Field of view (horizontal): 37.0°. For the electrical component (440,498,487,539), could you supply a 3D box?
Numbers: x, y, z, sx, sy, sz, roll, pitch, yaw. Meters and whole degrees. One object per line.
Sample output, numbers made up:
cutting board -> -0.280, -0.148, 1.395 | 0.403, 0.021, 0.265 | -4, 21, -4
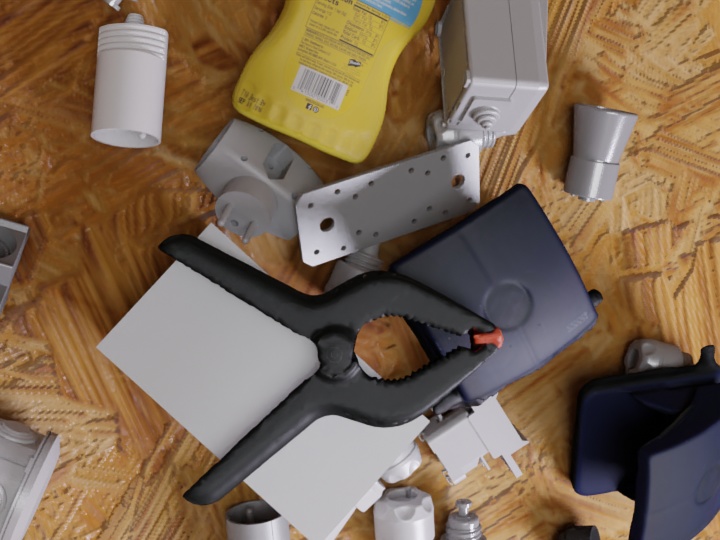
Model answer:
electrical component -> 0.075, 0.205, 0.781 | 0.040, 0.040, 0.078 | -3, 100, -11

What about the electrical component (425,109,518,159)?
electrical component -> 0.077, -0.095, 0.734 | 0.061, 0.035, 0.035 | -9, 101, -13

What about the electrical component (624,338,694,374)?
electrical component -> 0.228, 0.071, 0.792 | 0.061, 0.035, 0.035 | 12, 97, -15

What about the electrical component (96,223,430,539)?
electrical component -> -0.062, 0.073, 0.702 | 0.186, 0.060, 0.105 | 42, 86, -1

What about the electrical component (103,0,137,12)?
electrical component -> -0.133, -0.197, 0.672 | 0.040, 0.040, 0.078 | 36, 91, -15

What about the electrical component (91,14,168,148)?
electrical component -> -0.145, -0.122, 0.679 | 0.043, 0.043, 0.081 | 4, 80, -12

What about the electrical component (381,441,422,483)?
electrical component -> 0.015, 0.118, 0.757 | 0.035, 0.035, 0.061 | -34, 102, -4

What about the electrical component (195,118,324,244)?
electrical component -> -0.069, -0.048, 0.694 | 0.077, 0.079, 0.043 | 37, 132, -14

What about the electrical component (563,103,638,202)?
electrical component -> 0.165, -0.080, 0.751 | 0.044, 0.044, 0.065 | 7, 103, -12

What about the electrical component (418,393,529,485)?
electrical component -> 0.077, 0.115, 0.766 | 0.064, 0.042, 0.081 | -33, 103, -1

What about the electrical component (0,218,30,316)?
electrical component -> -0.275, -0.008, 0.660 | 0.121, 0.078, 0.063 | 17, 125, -13

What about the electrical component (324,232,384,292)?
electrical component -> 0.000, 0.000, 0.735 | 0.035, 0.035, 0.061 | 23, 92, -14

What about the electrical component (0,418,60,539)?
electrical component -> -0.229, 0.136, 0.689 | 0.051, 0.080, 0.080 | 23, 94, -8

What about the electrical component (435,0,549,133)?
electrical component -> 0.088, -0.133, 0.697 | 0.061, 0.061, 0.096 | 2, 69, -11

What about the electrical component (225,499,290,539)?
electrical component -> -0.068, 0.206, 0.751 | 0.043, 0.043, 0.081 | -7, 101, -10

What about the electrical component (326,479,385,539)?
electrical component -> -0.016, 0.156, 0.752 | 0.055, 0.045, 0.045 | -43, 104, -2

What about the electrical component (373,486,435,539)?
electrical component -> 0.032, 0.189, 0.768 | 0.043, 0.043, 0.062 | -6, 102, -10
